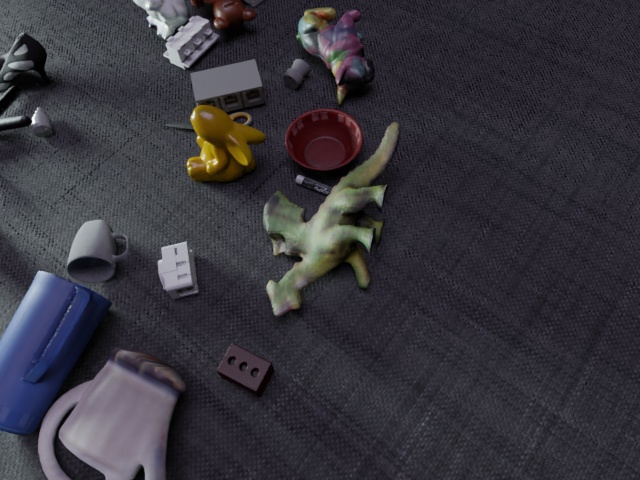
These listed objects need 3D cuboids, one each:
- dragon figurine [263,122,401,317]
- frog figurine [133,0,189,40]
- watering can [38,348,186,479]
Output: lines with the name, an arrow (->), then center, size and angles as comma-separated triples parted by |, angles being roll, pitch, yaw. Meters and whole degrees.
dragon figurine -> 0.003, -0.048, 0.959 | 0.243, 0.120, 0.417 | 8, 68, 17
frog figurine -> -0.396, -0.593, 1.266 | 0.123, 0.156, 0.140 | -17, 62, -8
watering can -> -0.280, 0.293, 0.772 | 0.349, 0.102, 0.228 | 14, 63, 30
